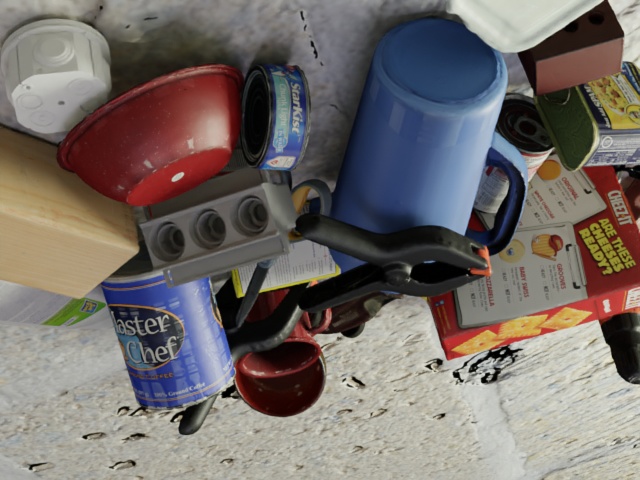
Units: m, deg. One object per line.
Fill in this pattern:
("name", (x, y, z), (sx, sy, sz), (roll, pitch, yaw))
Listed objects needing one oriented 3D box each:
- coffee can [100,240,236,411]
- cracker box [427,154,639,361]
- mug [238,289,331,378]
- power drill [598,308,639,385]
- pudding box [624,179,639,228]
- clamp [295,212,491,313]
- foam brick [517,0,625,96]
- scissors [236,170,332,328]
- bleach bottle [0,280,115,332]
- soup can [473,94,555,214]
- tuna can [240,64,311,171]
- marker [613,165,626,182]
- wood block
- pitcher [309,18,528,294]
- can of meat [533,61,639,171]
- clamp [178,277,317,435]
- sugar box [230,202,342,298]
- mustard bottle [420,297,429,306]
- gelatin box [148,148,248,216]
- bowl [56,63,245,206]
("coffee can", (-0.147, 0.078, 1.026), (0.103, 0.103, 0.140), (-14, 108, -1))
("cracker box", (0.205, 0.012, 1.070), (0.214, 0.164, 0.072), (-16, 152, 3))
("mug", (-0.042, 0.092, 1.181), (0.117, 0.081, 0.093), (-26, 148, 19))
("power drill", (0.289, 0.062, 1.192), (0.187, 0.184, 0.057), (20, 137, -31))
("pudding box", (0.357, -0.017, 1.175), (0.089, 0.039, 0.114), (14, 119, -42))
("clamp", (0.057, 0.013, 0.900), (0.171, 0.039, 0.120), (-9, 146, 4))
("foam brick", (0.208, -0.163, 0.888), (0.078, 0.053, 0.051), (-16, 150, 2))
("scissors", (-0.058, -0.003, 1.006), (0.016, 0.096, 0.202), (-27, 166, -47))
("bleach bottle", (-0.269, 0.050, 1.036), (0.103, 0.068, 0.250), (-32, 148, 28))
("soup can", (0.172, -0.079, 1.001), (0.068, 0.068, 0.102), (-3, 149, -19))
("tuna can", (-0.038, -0.099, 0.859), (0.033, 0.086, 0.086), (1, 147, -21))
("marker", (0.313, -0.052, 1.155), (0.020, 0.020, 0.121), (-14, 150, -1))
("wood block", (-0.262, -0.030, 0.876), (0.091, 0.090, 0.205), (-35, 144, 31))
("pitcher", (0.093, -0.068, 0.924), (0.149, 0.145, 0.243), (-25, 152, -23))
("can of meat", (0.249, -0.113, 0.944), (0.083, 0.102, 0.057), (-4, 148, -21))
("clamp", (-0.093, 0.099, 1.120), (0.210, 0.165, 0.036), (-25, 153, -1))
("sugar box", (-0.007, 0.001, 1.081), (0.176, 0.048, 0.093), (-14, 148, -7))
("mustard bottle", (0.194, 0.069, 1.268), (0.191, 0.058, 0.096), (8, 143, -34))
("gelatin box", (-0.109, -0.051, 0.964), (0.089, 0.030, 0.073), (-3, 150, -19))
("bowl", (-0.121, -0.072, 0.840), (0.162, 0.055, 0.162), (-26, 170, -5))
